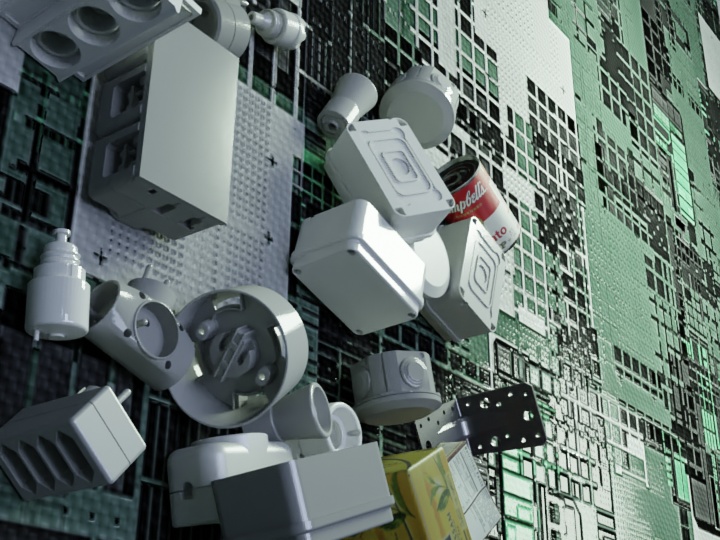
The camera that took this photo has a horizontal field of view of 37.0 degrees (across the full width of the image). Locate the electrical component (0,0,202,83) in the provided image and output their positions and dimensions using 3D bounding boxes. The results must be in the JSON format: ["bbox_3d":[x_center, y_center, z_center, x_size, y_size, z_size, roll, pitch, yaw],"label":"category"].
[{"bbox_3d":[-0.179,-0.189,0.750,0.079,0.121,0.063,40,43,-39],"label":"electrical component"}]

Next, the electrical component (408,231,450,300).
[{"bbox_3d":[0.050,-0.007,1.066,0.080,0.051,0.080,28,54,-47],"label":"electrical component"}]

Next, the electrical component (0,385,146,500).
[{"bbox_3d":[-0.172,0.097,0.670,0.047,0.083,0.075,62,35,-16],"label":"electrical component"}]

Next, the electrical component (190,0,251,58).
[{"bbox_3d":[-0.122,-0.243,0.920,0.074,0.052,0.138,-1,77,-55],"label":"electrical component"}]

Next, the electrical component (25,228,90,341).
[{"bbox_3d":[-0.198,0.011,0.708,0.040,0.040,0.078,23,58,-50],"label":"electrical component"}]

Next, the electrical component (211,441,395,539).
[{"bbox_3d":[-0.037,0.160,0.742,0.113,0.078,0.057,1,72,-55],"label":"electrical component"}]

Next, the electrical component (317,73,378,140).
[{"bbox_3d":[-0.015,-0.157,1.049,0.044,0.044,0.065,55,42,-25],"label":"electrical component"}]

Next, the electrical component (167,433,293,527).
[{"bbox_3d":[-0.093,0.153,0.786,0.095,0.054,0.059,11,67,-53],"label":"electrical component"}]

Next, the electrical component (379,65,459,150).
[{"bbox_3d":[0.064,-0.172,1.135,0.080,0.080,0.051,57,32,-23],"label":"electrical component"}]

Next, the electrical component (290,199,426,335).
[{"bbox_3d":[0.000,0.000,0.967,0.113,0.078,0.057,46,39,-34],"label":"electrical component"}]

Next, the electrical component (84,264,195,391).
[{"bbox_3d":[-0.153,0.032,0.761,0.077,0.044,0.079,45,42,-35],"label":"electrical component"}]

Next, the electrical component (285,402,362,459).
[{"bbox_3d":[-0.031,0.137,0.888,0.055,0.047,0.055,28,54,-47],"label":"electrical component"}]

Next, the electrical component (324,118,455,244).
[{"bbox_3d":[0.026,-0.081,1.014,0.078,0.057,0.113,-12,63,-38],"label":"electrical component"}]

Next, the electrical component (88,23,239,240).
[{"bbox_3d":[-0.148,-0.109,0.814,0.089,0.062,0.150,30,52,-46],"label":"electrical component"}]

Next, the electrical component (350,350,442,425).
[{"bbox_3d":[0.030,0.107,0.964,0.080,0.080,0.051,20,55,-51],"label":"electrical component"}]

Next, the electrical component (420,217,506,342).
[{"bbox_3d":[0.106,0.011,1.134,0.078,0.057,0.113,47,41,-34],"label":"electrical component"}]

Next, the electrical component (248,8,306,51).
[{"bbox_3d":[-0.079,-0.224,0.990,0.061,0.035,0.035,7,70,-52],"label":"electrical component"}]

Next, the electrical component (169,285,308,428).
[{"bbox_3d":[-0.090,0.061,0.796,0.064,0.099,0.099,-23,95,-63],"label":"electrical component"}]

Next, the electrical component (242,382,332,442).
[{"bbox_3d":[-0.060,0.117,0.839,0.044,0.065,0.044,-16,90,-76],"label":"electrical component"}]
